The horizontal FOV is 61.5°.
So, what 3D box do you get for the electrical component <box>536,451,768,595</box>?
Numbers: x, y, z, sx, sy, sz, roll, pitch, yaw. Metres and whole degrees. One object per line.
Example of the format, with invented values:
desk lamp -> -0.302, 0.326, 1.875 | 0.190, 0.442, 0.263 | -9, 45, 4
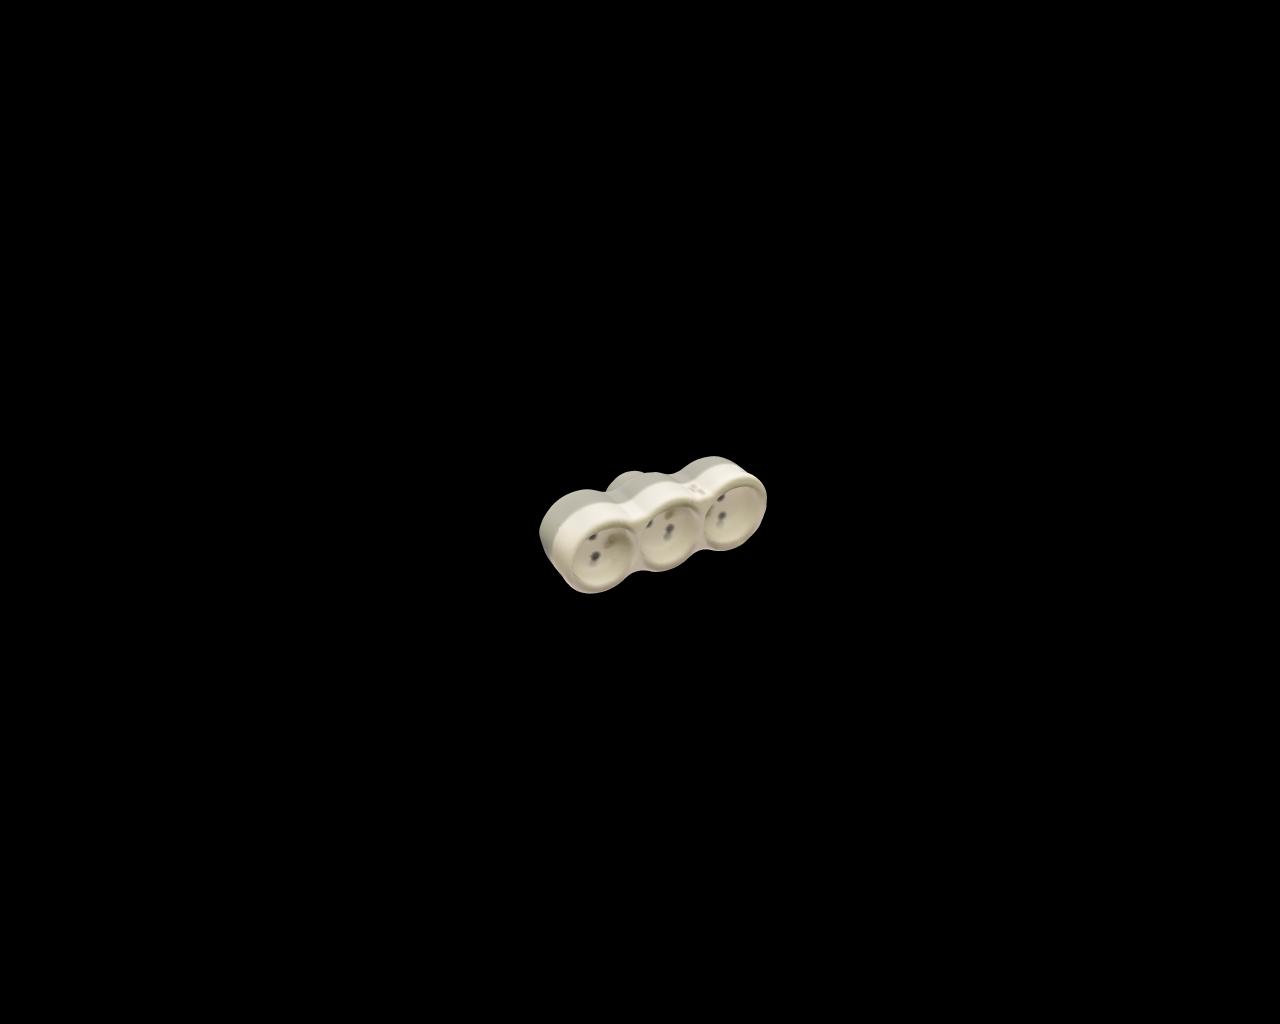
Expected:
electrical component -> 0.001, -0.003, 0.650 | 0.138, 0.052, 0.074 | -17, 36, -24
